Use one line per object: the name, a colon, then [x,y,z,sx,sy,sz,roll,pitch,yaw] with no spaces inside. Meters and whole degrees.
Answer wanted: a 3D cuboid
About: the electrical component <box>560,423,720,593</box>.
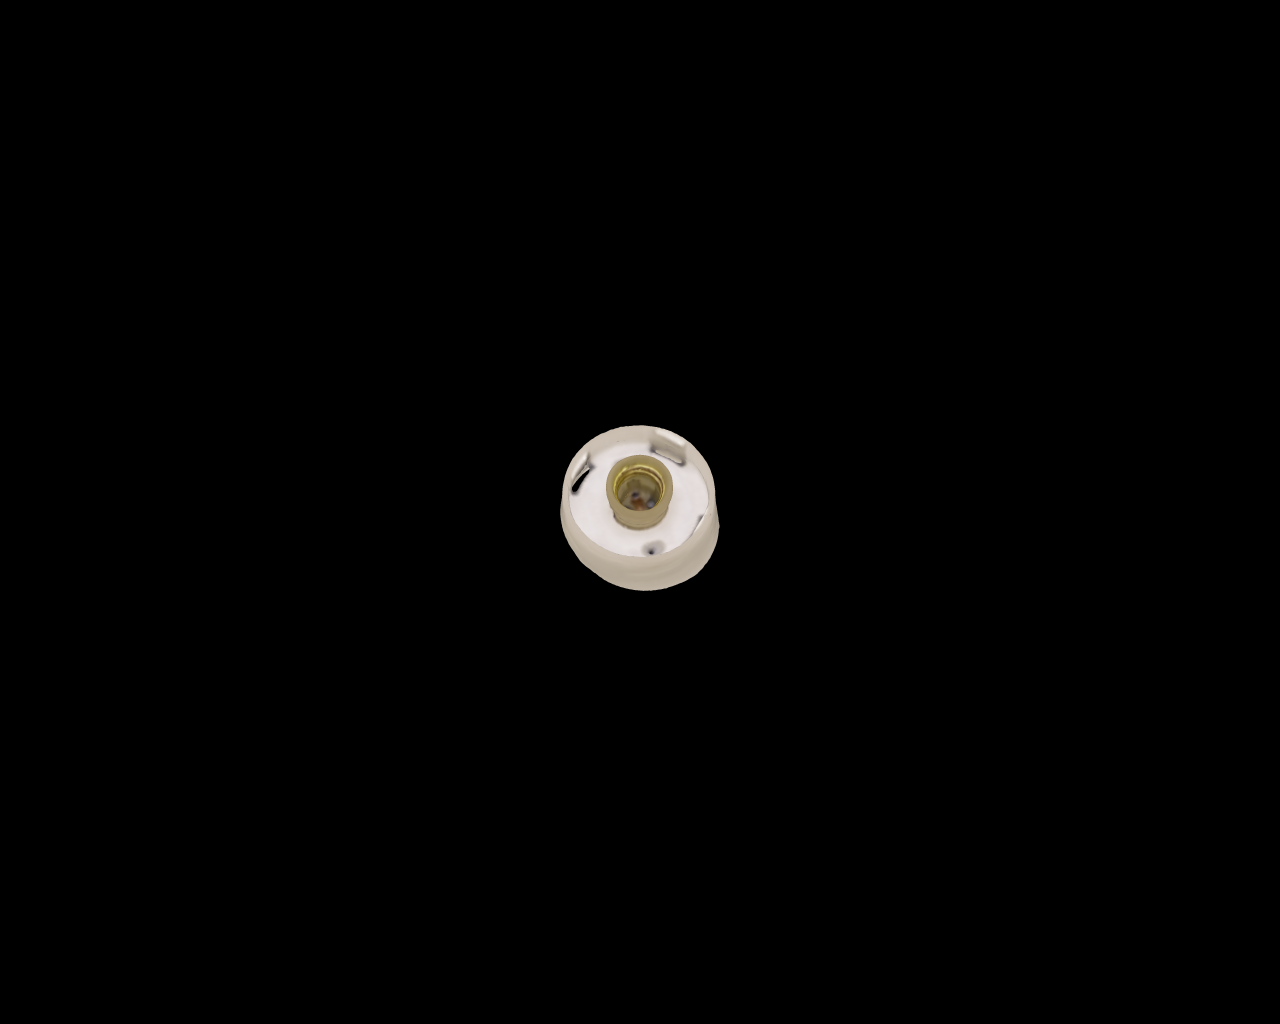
electrical component: [0.001,-0.003,0.650,0.099,0.099,0.064,0,-28,0]
